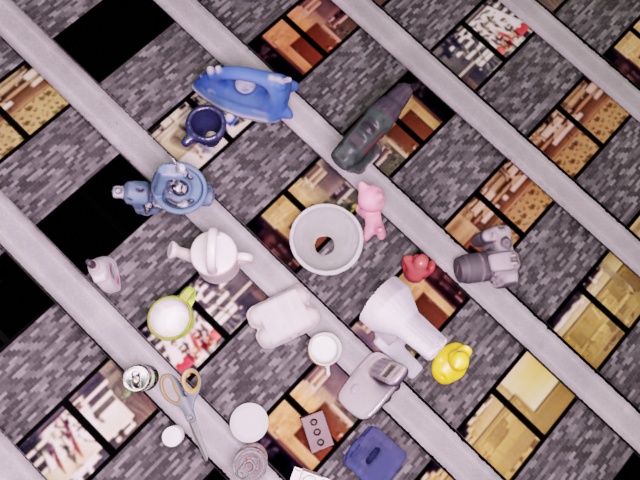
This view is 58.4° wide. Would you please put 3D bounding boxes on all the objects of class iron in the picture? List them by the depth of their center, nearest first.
[{"bbox_3d":[-0.182,-0.366,1.343,0.258,0.141,0.119,10,76,-3],"label":"iron"}]

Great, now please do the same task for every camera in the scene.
[{"bbox_3d":[0.381,0.043,1.323,0.137,0.101,0.143,-8,78,-7],"label":"camera"}]

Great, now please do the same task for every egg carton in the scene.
[{"bbox_3d":[-0.080,0.171,1.267,0.150,0.069,0.107,-27,81,-10],"label":"egg carton"}]

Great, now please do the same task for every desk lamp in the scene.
[{"bbox_3d":[0.179,0.187,1.213,0.203,0.213,0.118,43,77,5],"label":"desk lamp"}]

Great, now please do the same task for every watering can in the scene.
[{"bbox_3d":[-0.233,0.033,1.220,0.173,0.194,0.101,-17,79,-9],"label":"watering can"}]

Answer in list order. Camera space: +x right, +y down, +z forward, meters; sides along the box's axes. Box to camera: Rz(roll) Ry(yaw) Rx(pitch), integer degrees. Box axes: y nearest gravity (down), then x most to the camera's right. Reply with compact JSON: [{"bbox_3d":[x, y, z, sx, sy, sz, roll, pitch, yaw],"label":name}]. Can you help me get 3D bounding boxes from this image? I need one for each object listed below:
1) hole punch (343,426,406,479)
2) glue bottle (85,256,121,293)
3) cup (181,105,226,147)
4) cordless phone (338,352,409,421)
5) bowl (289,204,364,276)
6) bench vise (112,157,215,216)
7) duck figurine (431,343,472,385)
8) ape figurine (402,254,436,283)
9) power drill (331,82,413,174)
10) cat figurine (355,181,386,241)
[{"bbox_3d":[0.113,0.461,1.208,0.101,0.091,0.109,41,77,5],"label":"hole punch"},{"bbox_3d":[-0.460,0.064,1.203,0.037,0.173,0.078,-17,79,-8],"label":"glue bottle"},{"bbox_3d":[-0.270,-0.246,1.331,0.091,0.095,0.118,44,77,6],"label":"cup"},{"bbox_3d":[0.117,0.307,1.195,0.094,0.185,0.148,38,77,4],"label":"cordless phone"},{"bbox_3d":[0.012,0.005,1.311,0.167,0.074,0.167,1,77,-5],"label":"bowl"},{"bbox_3d":[-0.339,-0.105,1.229,0.207,0.219,0.121,-22,80,-9],"label":"bench vise"},{"bbox_3d":[0.298,0.273,1.270,0.077,0.086,0.105,42,77,5],"label":"duck figurine"},{"bbox_3d":[0.226,0.057,1.310,0.078,0.092,0.076,33,77,3],"label":"ape figurine"},{"bbox_3d":[0.111,-0.238,1.306,0.075,0.208,0.230,41,77,5],"label":"power drill"},{"bbox_3d":[0.122,-0.070,1.316,0.067,0.117,0.128,-10,78,-7],"label":"cat figurine"}]
